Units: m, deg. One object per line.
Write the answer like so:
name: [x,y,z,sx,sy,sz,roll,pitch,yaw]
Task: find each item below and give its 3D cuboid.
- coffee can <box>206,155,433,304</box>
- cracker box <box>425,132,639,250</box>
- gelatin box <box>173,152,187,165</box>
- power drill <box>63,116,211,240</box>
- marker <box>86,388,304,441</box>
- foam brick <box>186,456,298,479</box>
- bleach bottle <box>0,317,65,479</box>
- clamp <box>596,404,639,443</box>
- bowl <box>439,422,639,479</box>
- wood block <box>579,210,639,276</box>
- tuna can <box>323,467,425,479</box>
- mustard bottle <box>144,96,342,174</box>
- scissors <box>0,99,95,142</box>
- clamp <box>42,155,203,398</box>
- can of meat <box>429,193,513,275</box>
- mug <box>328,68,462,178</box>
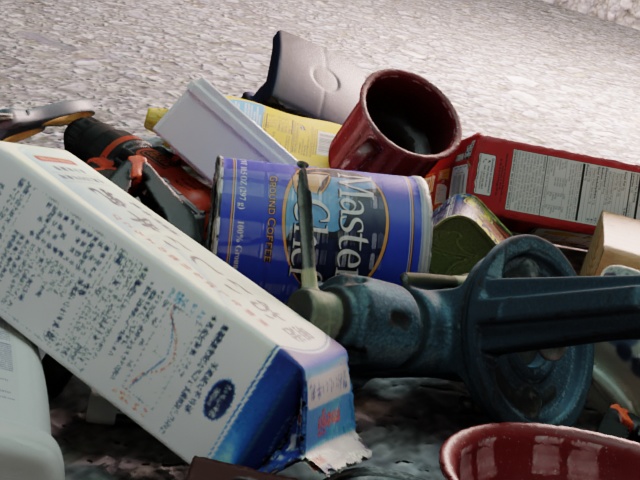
coffee can: [-0.005,0.001,0.719,0.140,0.103,0.103,6,23,-8]
cracker box: [0.207,-0.035,0.912,0.213,0.072,0.164,9,-2,-8]
gelatin box: [-0.102,-0.095,1.009,0.073,0.030,0.089,8,22,-13]
power drill: [-0.192,-0.047,0.801,0.187,0.057,0.185,-10,31,-45]
marker: [-0.064,0.097,0.576,0.121,0.020,0.020,9,22,-10]
foam brick: [-0.039,0.137,0.448,0.053,0.051,0.078,13,21,-2]
bleach bottle: [-0.183,0.060,0.542,0.102,0.068,0.251,9,19,-17]
clamp: [0.183,0.155,0.553,0.164,0.036,0.210,4,24,-17]
bowl: [0.124,0.133,0.452,0.162,0.055,0.162,11,11,-2]
wood block: [0.295,0.059,0.782,0.206,0.091,0.090,17,22,8]
tuna can: [0.033,0.144,0.495,0.086,0.034,0.086,11,22,-5]
mustard bottle: [-0.059,-0.082,0.935,0.191,0.058,0.096,15,44,-9]
scissors: [-0.257,-0.090,0.847,0.096,0.016,0.201,-18,2,27]
clamp: [-0.115,0.024,0.630,0.120,0.039,0.171,1,51,-31]
can of meat: [0.118,0.019,0.782,0.102,0.057,0.084,47,19,-5]
mug: [0.051,-0.075,0.878,0.093,0.082,0.117,44,49,6]
